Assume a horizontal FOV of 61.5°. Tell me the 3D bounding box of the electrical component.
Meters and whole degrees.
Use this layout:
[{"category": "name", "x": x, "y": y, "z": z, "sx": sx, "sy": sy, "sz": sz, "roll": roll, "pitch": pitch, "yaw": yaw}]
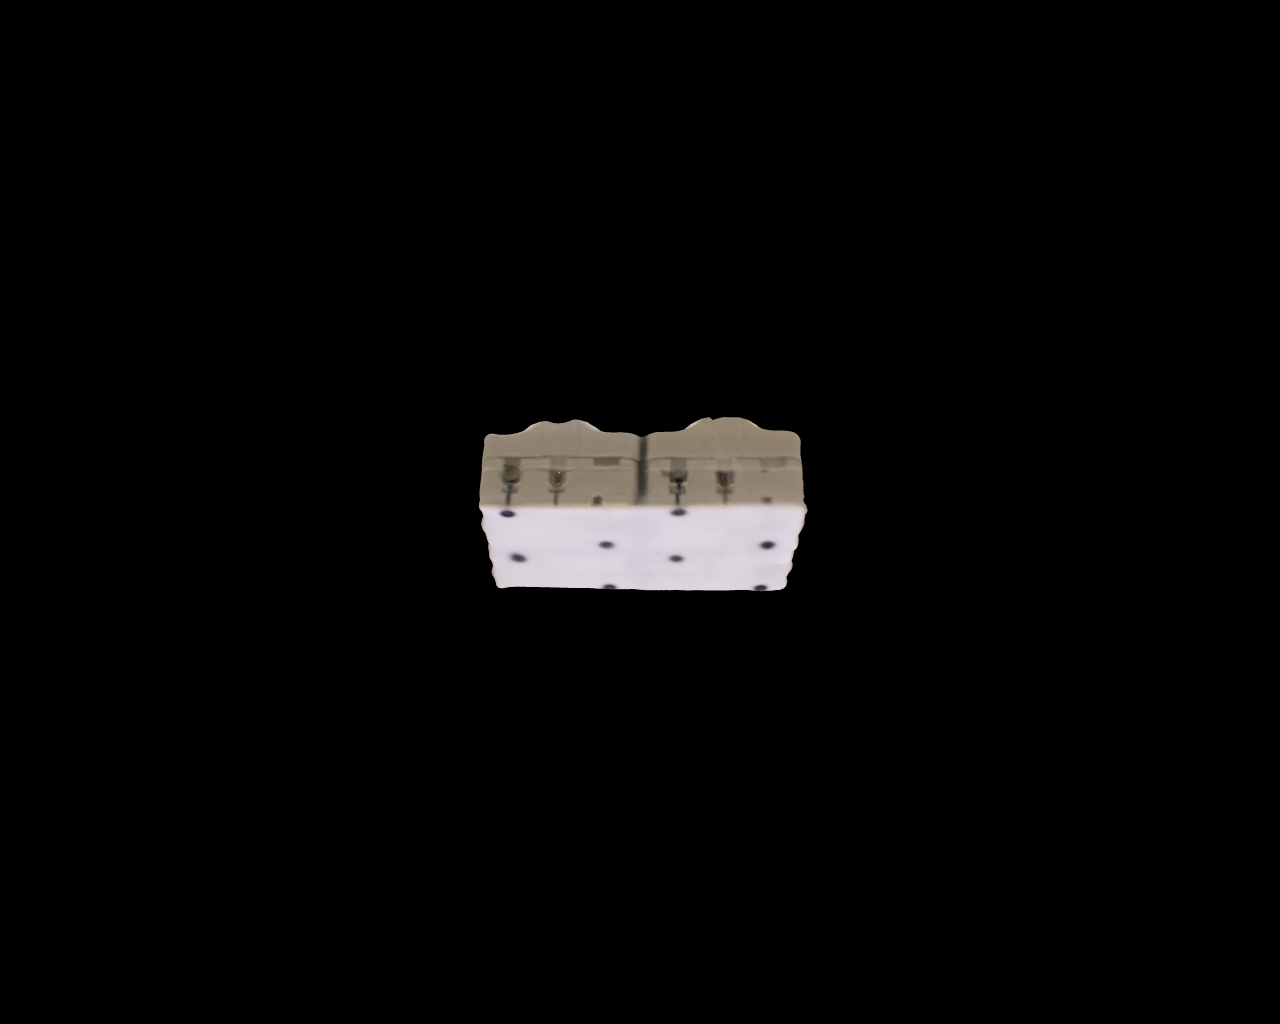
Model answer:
[{"category": "electrical component", "x": 0.001, "y": -0.003, "z": 0.650, "sx": 0.186, "sy": 0.060, "sz": 0.105, "roll": 0, "pitch": -32, "yaw": 0}]
